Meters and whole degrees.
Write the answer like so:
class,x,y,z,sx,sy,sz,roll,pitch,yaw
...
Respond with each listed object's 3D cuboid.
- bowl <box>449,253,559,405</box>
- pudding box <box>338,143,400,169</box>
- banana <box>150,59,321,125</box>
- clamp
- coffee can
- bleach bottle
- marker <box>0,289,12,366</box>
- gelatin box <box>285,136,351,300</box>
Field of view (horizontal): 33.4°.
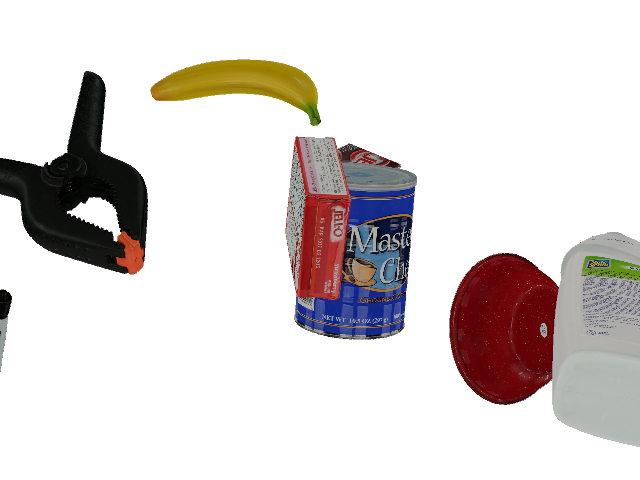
class,x,y,z,sx,sy,sz,roll,pitch,yaw
bowl,0.213,0.093,1.115,0.161,0.162,0.055,0,-2,-34
pudding box,0.034,-0.079,1.372,0.090,0.039,0.113,25,42,37
banana,-0.083,-0.166,1.141,0.198,0.037,0.069,10,44,19
clamp,-0.189,-0.052,0.819,0.164,0.036,0.210,-37,57,-28
coffee can,0.031,0.007,0.964,0.103,0.140,0.103,3,14,-1
bleach bottle,0.227,0.055,0.794,0.102,0.068,0.250,12,25,10
marker,-0.318,0.097,1.044,0.020,0.121,0.020,14,33,-9
gelatin box,-0.002,-0.016,0.682,0.030,0.073,0.089,1,29,-8
